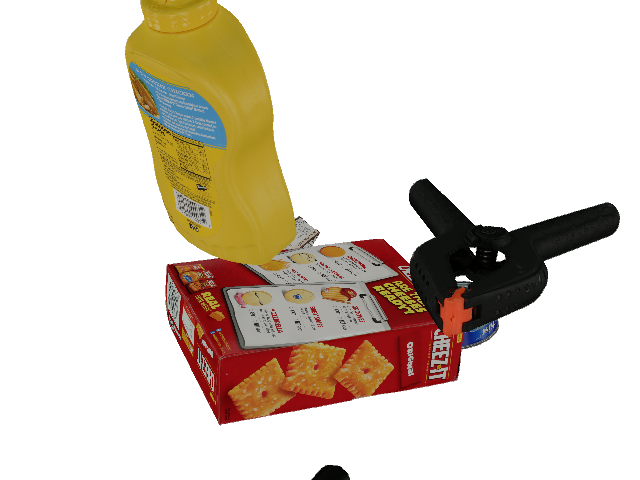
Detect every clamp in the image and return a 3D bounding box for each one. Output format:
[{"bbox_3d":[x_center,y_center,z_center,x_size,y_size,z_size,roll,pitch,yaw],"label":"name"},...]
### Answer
[{"bbox_3d":[0.112,0.006,0.771,0.165,0.036,0.209,11,28,25],"label":"clamp"}]

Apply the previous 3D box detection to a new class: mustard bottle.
[{"bbox_3d":[-0.068,-0.078,0.622,0.096,0.191,0.058,30,55,34],"label":"mustard bottle"}]

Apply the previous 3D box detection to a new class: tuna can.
[{"bbox_3d":[0.137,0.075,1.085,0.086,0.034,0.086,-9,24,4],"label":"tuna can"}]

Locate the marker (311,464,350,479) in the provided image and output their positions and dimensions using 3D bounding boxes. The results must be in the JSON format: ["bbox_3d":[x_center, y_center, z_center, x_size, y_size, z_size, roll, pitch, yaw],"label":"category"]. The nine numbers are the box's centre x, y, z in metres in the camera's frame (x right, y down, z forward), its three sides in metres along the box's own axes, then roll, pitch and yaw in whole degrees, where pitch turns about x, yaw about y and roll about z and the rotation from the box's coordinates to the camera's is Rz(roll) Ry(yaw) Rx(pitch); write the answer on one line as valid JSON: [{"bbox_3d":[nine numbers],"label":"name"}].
[{"bbox_3d":[-0.020,0.131,0.468,0.020,0.020,0.120,0,17,32],"label":"marker"}]

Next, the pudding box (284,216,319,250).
[{"bbox_3d":[-0.055,0.031,1.259,0.039,0.090,0.113,35,32,8],"label":"pudding box"}]

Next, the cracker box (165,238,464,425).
[{"bbox_3d":[-0.010,0.072,0.913,0.213,0.072,0.164,-7,27,-21],"label":"cracker box"}]
